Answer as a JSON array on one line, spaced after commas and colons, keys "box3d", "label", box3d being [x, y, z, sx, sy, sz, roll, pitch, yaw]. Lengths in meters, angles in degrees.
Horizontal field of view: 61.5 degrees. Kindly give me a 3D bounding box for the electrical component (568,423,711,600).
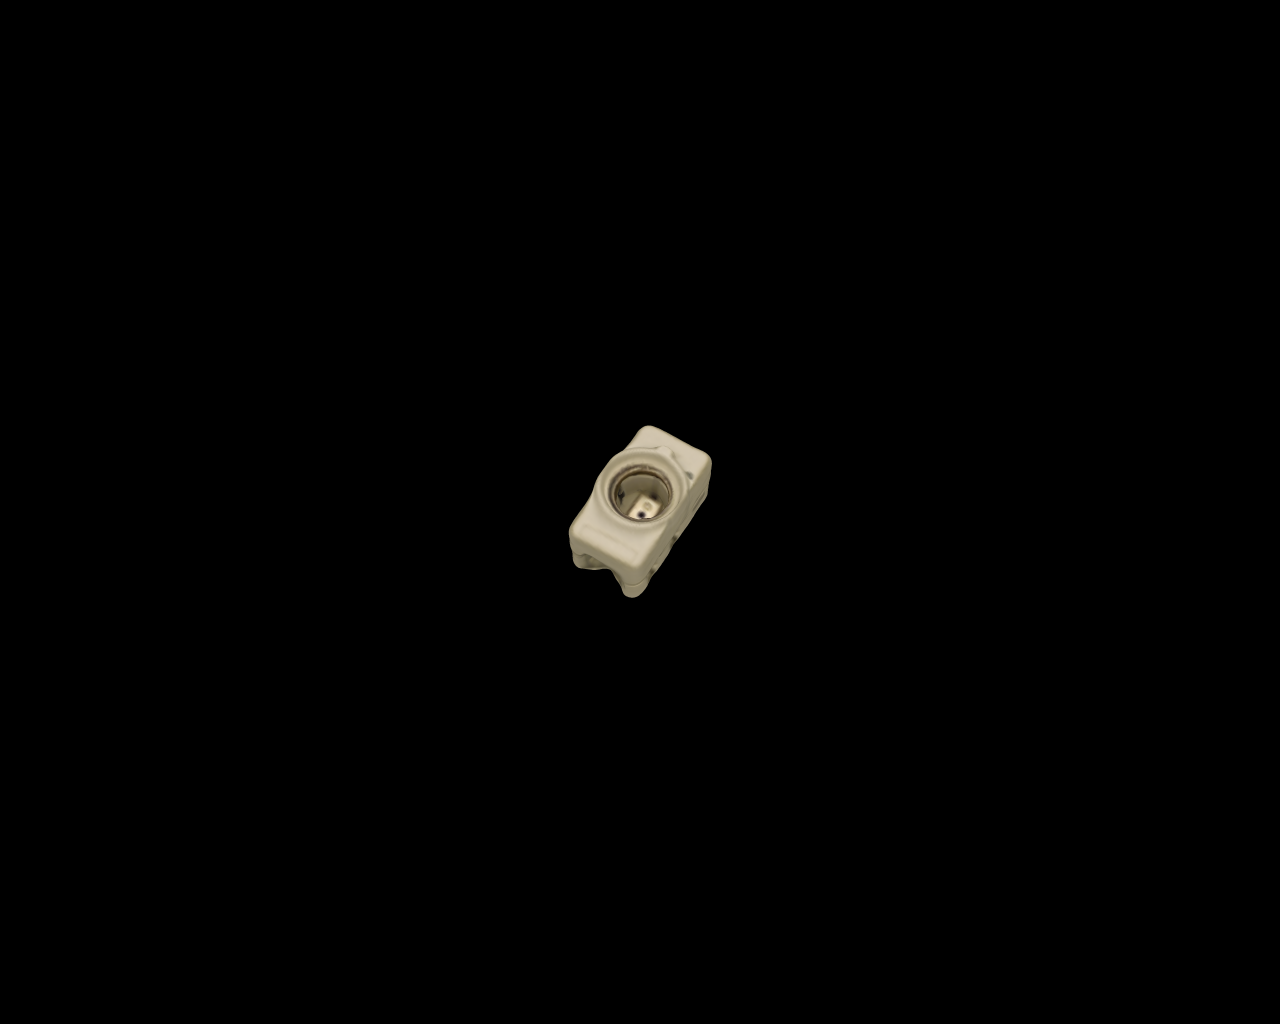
[{"box3d": [0.001, -0.003, 0.650, 0.050, 0.090, 0.055, 29, -24, 14], "label": "electrical component"}]
